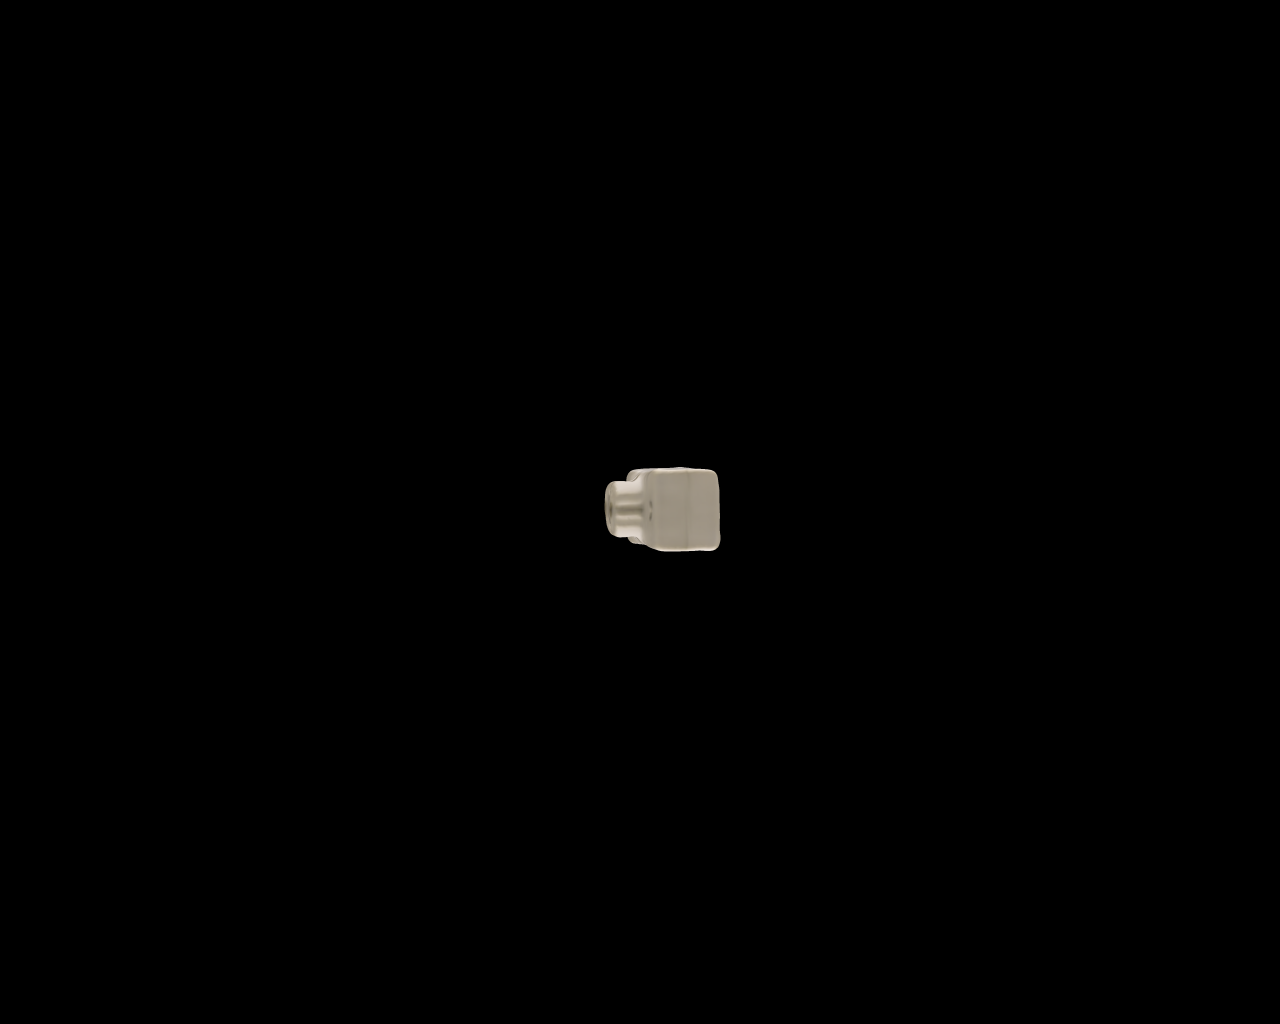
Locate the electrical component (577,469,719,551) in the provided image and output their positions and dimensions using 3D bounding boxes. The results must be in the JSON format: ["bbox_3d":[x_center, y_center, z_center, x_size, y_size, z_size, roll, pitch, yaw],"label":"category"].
[{"bbox_3d":[0.001,-0.003,0.650,0.076,0.047,0.083,-1,3,-11],"label":"electrical component"}]
